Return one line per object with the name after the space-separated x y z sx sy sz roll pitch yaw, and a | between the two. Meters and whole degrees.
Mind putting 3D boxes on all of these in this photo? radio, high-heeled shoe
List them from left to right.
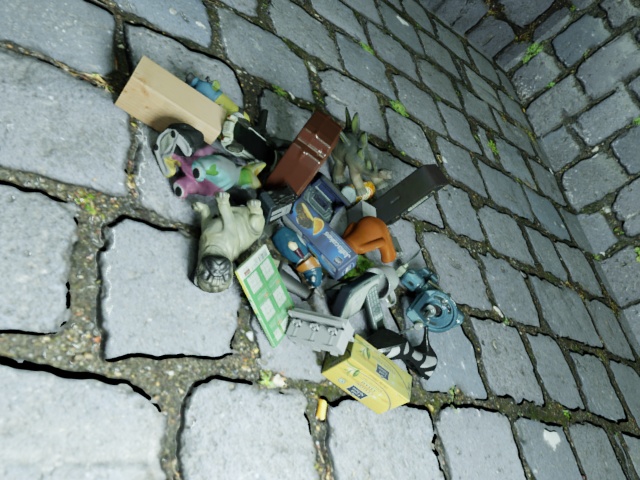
0.180 0.280 1.234 0.249 0.086 0.145 -7 106 -36 | high-heeled shoe
0.240 -0.119 1.495 0.131 0.229 0.073 -17 74 -56 | radio

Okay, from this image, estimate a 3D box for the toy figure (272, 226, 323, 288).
-0.044 0.038 1.200 0.154 0.058 0.064 48 17 -1 | toy figure

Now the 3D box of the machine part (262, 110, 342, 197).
-0.039 -0.193 1.271 0.087 0.201 0.201 34 33 -6 | machine part

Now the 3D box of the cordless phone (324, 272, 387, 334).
0.097 0.176 1.235 0.146 0.089 0.184 -23 97 -53 | cordless phone

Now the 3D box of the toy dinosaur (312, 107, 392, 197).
0.072 -0.250 1.441 0.472 0.105 0.198 -137 -151 -59 | toy dinosaur

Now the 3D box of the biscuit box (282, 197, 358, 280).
-0.003 -0.004 1.222 0.063 0.059 0.203 -37 69 -19 | biscuit box

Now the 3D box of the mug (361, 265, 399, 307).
0.163 0.110 1.349 0.109 0.081 0.107 58 29 7 | mug

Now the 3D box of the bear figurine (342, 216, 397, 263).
0.086 0.029 1.323 0.120 0.131 0.196 26 54 37 | bear figurine

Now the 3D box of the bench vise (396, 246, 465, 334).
0.269 0.159 1.388 0.223 0.129 0.240 53 32 3 | bench vise

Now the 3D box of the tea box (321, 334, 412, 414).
0.099 0.282 1.122 0.169 0.098 0.068 37 39 -16 | tea box

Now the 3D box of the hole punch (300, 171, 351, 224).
0.011 -0.106 1.375 0.142 0.092 0.116 43 8 -8 | hole punch

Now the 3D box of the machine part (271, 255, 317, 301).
-0.070 0.086 1.157 0.139 0.039 0.084 33 32 -20 | machine part

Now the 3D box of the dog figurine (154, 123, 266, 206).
-0.220 -0.158 1.147 0.219 0.108 0.191 -9 65 -54 | dog figurine

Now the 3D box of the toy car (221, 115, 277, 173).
-0.162 -0.216 1.237 0.201 0.056 0.073 32 68 -58 | toy car

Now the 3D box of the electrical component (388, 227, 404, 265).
0.200 0.016 1.491 0.078 0.045 0.102 8 55 -42 | electrical component

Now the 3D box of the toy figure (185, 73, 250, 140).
-0.244 -0.317 1.271 0.180 0.082 0.089 41 40 -11 | toy figure

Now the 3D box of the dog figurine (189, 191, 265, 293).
-0.175 0.020 1.067 0.172 0.121 0.190 10 67 -38 | dog figurine

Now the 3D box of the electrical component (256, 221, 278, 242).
-0.131 -0.032 1.201 0.063 0.021 0.094 49 37 -2 | electrical component

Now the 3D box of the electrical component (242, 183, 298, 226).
-0.112 -0.072 1.168 0.119 0.074 0.048 -26 69 -31 | electrical component
